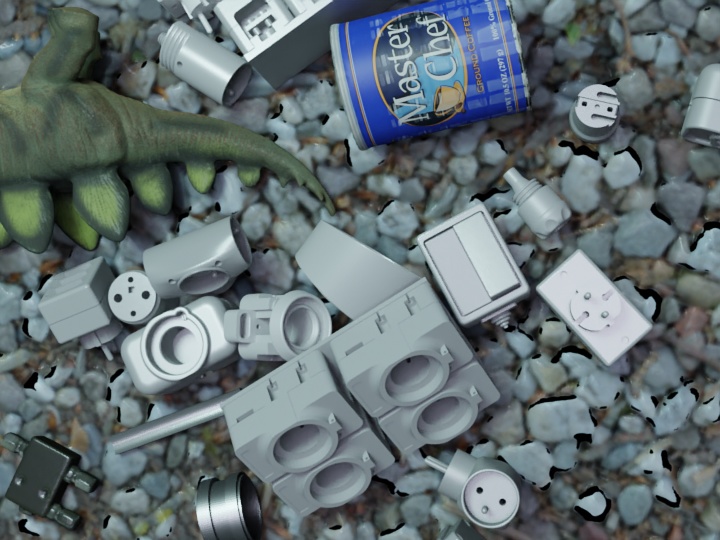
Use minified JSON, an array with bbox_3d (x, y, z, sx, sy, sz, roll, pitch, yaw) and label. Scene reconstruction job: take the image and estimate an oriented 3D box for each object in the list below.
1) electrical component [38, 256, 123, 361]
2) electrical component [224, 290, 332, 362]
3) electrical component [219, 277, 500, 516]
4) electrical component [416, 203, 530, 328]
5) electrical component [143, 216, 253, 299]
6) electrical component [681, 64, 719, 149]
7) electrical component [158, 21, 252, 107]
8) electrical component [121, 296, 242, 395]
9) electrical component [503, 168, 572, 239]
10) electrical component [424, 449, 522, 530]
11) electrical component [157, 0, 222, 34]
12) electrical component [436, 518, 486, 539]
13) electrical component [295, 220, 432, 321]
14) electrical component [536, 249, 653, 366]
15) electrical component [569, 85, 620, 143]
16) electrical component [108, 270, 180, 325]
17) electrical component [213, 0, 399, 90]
[{"bbox_3d":[-0.224,0.040,0.902,0.047,0.065,0.076,-22,111,7],"label":"electrical component"},{"bbox_3d":[-0.060,0.046,0.855,0.057,0.078,0.058,-5,82,48],"label":"electrical component"},{"bbox_3d":[0.003,0.104,0.828,0.186,0.105,0.060,-32,40,5],"label":"electrical component"},{"bbox_3d":[0.093,0.003,0.852,0.062,0.061,0.096,-28,81,6],"label":"electrical component"},{"bbox_3d":[-0.125,-0.003,0.879,0.077,0.079,0.044,-21,65,8],"label":"electrical component"},{"bbox_3d":[0.306,-0.123,0.833,0.095,0.054,0.059,17,88,10],"label":"electrical component"},{"bbox_3d":[-0.137,-0.178,0.914,0.081,0.043,0.043,33,91,10],"label":"electrical component"},{"bbox_3d":[-0.144,0.062,0.886,0.095,0.059,0.053,-27,81,6],"label":"electrical component"},{"bbox_3d":[0.139,-0.056,0.864,0.035,0.035,0.061,-41,78,4],"label":"electrical component"},{"bbox_3d":[0.086,0.164,0.831,0.079,0.077,0.043,25,90,11],"label":"electrical component"},{"bbox_3d":[-0.137,-0.238,0.917,0.066,0.047,0.076,-31,81,5],"label":"electrical component"},{"bbox_3d":[0.094,0.252,0.822,0.113,0.078,0.057,43,95,10],"label":"electrical component"},{"bbox_3d":[0.000,0.000,0.850,0.099,0.099,0.064,45,99,10],"label":"electrical component"},{"bbox_3d":[0.181,0.029,0.829,0.047,0.076,0.083,-42,80,3],"label":"electrical component"},{"bbox_3d":[0.188,-0.125,0.856,0.040,0.046,0.040,-1,85,9],"label":"electrical component"},{"bbox_3d":[-0.180,0.024,0.897,0.045,0.055,0.045,-1,85,9],"label":"electrical component"},{"bbox_3d":[-0.036,-0.226,0.878,0.150,0.089,0.061,-35,81,5],"label":"electrical component"}]
